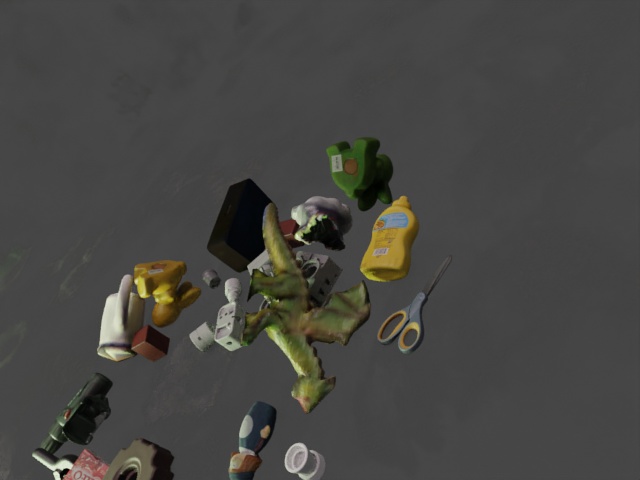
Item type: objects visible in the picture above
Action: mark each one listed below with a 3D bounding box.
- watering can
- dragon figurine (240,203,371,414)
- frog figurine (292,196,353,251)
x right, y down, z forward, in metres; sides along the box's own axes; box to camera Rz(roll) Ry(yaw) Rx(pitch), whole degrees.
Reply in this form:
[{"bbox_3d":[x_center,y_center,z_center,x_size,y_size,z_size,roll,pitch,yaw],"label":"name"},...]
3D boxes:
[{"bbox_3d":[-0.541,0.223,1.423,0.342,0.104,0.228,134,141,-64],"label":"watering can"},{"bbox_3d":[-0.023,0.113,0.993,0.243,0.120,0.419,8,63,-1],"label":"dragon figurine"},{"bbox_3d":[0.004,-0.060,1.191,0.137,0.120,0.163,-4,32,0],"label":"frog figurine"}]
